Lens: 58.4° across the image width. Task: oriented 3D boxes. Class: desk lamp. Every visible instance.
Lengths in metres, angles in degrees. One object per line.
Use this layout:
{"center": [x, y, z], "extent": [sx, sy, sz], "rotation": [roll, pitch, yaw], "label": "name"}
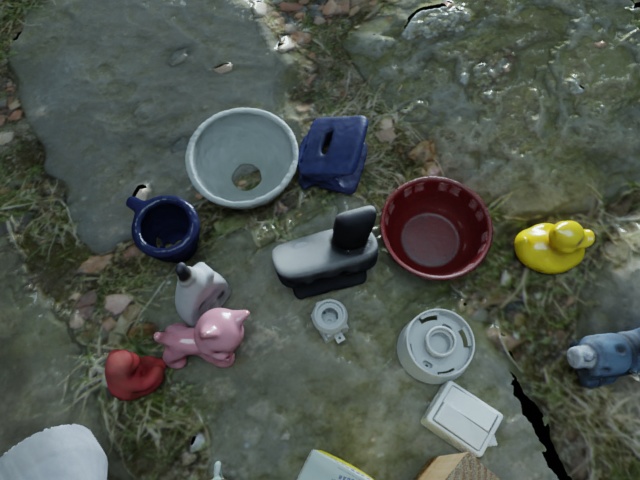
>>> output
{"center": [-0.240, 0.312, 0.622], "extent": [0.118, 0.213, 0.203], "rotation": [-42, 74, -15], "label": "desk lamp"}

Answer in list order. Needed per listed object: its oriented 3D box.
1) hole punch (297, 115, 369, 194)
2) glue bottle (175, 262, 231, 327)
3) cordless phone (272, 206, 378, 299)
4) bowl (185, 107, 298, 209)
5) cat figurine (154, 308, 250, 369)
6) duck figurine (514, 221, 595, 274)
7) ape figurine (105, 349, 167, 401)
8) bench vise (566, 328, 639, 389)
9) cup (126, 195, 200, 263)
{"center": [0.018, -0.134, 0.868], "extent": [0.101, 0.091, 0.109], "rotation": [13, 69, 5], "label": "hole punch"}
{"center": [-0.161, 0.062, 0.744], "extent": [0.037, 0.173, 0.078], "rotation": [36, 73, 14], "label": "glue bottle"}
{"center": [0.007, 0.003, 0.763], "extent": [0.147, 0.185, 0.094], "rotation": [-18, 69, -7], "label": "cordless phone"}
{"center": [-0.114, -0.112, 0.868], "extent": [0.167, 0.075, 0.167], "rotation": [0, 68, 0], "label": "bowl"}
{"center": [-0.152, 0.126, 0.749], "extent": [0.128, 0.118, 0.067], "rotation": [-3, 68, -1], "label": "cat figurine"}
{"center": [0.337, 0.001, 0.818], "extent": [0.104, 0.086, 0.077], "rotation": [2, 68, 1], "label": "duck figurine"}
{"center": [-0.249, 0.169, 0.745], "extent": [0.077, 0.092, 0.076], "rotation": [41, 74, 15], "label": "ape figurine"}
{"center": [0.422, 0.135, 0.693], "extent": [0.207, 0.220, 0.121], "rotation": [-25, 70, -10], "label": "bench vise"}
{"center": [-0.220, -0.011, 0.816], "extent": [0.117, 0.095, 0.092], "rotation": [34, 72, 12], "label": "cup"}
